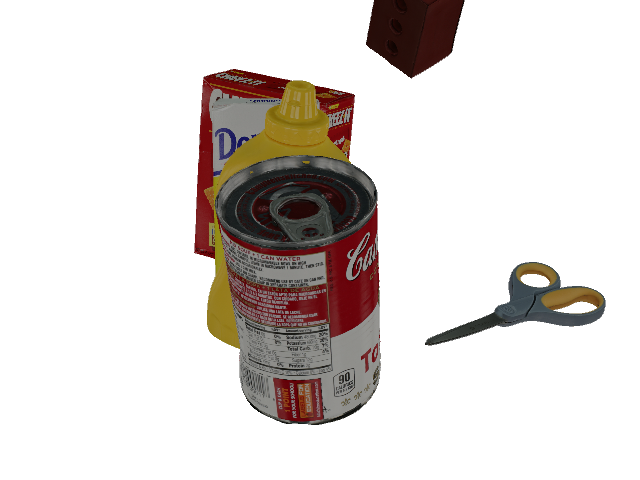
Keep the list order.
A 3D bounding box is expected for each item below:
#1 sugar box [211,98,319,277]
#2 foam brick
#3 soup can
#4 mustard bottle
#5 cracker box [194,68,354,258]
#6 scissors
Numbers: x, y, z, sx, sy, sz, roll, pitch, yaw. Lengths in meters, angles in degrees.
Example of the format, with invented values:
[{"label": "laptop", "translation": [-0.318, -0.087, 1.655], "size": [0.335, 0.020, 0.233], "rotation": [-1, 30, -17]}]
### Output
[{"label": "sugar box", "translation": [-0.047, -0.036, 0.946], "size": [0.093, 0.176, 0.048], "rotation": [0, 15, 5]}, {"label": "foam brick", "translation": [0.075, -0.177, 0.831], "size": [0.053, 0.078, 0.051], "rotation": [40, 59, 22]}, {"label": "soup can", "translation": [-0.008, 0.023, 0.471], "size": [0.068, 0.102, 0.068], "rotation": [-3, 35, 2]}, {"label": "mustard bottle", "translation": [-0.022, -0.014, 0.712], "size": [0.096, 0.192, 0.058], "rotation": [12, 29, 9]}, {"label": "cracker box", "translation": [-0.056, -0.071, 1.205], "size": [0.164, 0.214, 0.072], "rotation": [16, 23, 26]}, {"label": "scissors", "translation": [0.158, 0.054, 0.936], "size": [0.201, 0.016, 0.096], "rotation": [-4, 33, -25]}]
